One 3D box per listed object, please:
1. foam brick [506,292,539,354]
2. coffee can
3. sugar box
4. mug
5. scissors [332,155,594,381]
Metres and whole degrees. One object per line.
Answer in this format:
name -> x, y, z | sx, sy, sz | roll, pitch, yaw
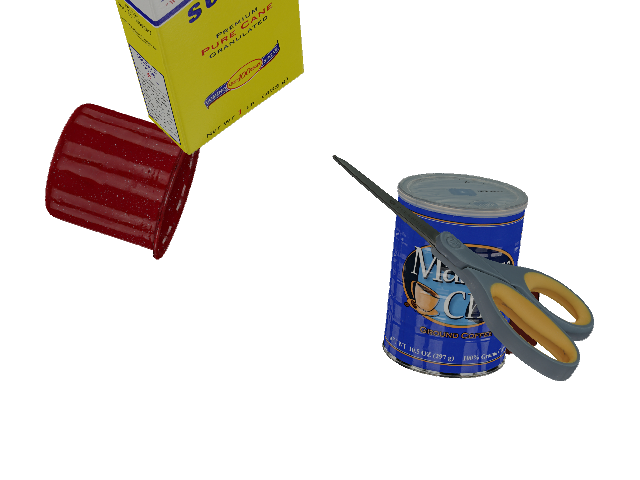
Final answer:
foam brick -> 0.191, 0.071, 1.103 | 0.053, 0.078, 0.051 | 13, 19, 43
coffee can -> 0.107, 0.026, 0.863 | 0.103, 0.140, 0.103 | 4, 18, -1
sugar box -> -0.058, -0.129, 0.557 | 0.093, 0.048, 0.176 | -39, -21, -17
mug -> -0.132, -0.047, 0.732 | 0.081, 0.093, 0.117 | 18, 21, 0
scissors -> 0.098, 0.008, 0.680 | 0.096, 0.016, 0.202 | -10, 50, -45
